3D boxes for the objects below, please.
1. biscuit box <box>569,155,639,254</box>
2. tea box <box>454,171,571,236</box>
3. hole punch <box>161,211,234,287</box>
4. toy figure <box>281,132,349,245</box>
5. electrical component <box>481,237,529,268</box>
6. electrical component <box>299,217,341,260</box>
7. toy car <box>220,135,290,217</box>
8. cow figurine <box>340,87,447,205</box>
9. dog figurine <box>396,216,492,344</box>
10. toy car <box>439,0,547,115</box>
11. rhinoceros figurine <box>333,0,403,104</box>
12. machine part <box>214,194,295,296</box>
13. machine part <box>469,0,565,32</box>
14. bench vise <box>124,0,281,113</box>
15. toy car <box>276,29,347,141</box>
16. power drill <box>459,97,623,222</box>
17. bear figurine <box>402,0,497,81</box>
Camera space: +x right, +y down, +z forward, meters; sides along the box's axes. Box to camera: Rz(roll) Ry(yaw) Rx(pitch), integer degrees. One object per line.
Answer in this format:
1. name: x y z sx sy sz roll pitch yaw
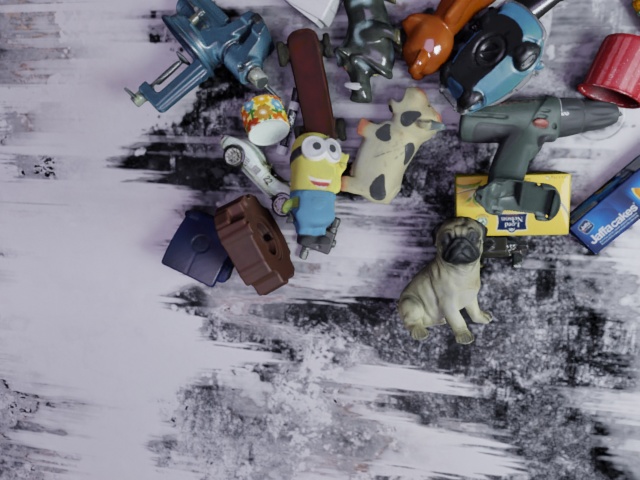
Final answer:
1. biscuit box: 0.474 -0.069 0.822 0.063 0.059 0.202 46 106 0
2. tea box: 0.301 -0.059 0.855 0.170 0.068 0.098 -2 101 11
3. hole punch: -0.208 0.016 0.965 0.142 0.092 0.115 24 101 9
4. toy figure: -0.015 -0.082 0.853 0.089 0.082 0.180 3 90 42
5. electrical component: 0.283 0.022 0.875 0.102 0.078 0.045 -1 82 16
6. electrical component: -0.002 -0.003 0.951 0.063 0.021 0.094 22 104 6
7. toy car: -0.092 -0.107 0.921 0.056 0.073 0.202 -44 90 11
8. cow figurine: 0.121 -0.151 0.866 0.127 0.085 0.194 23 102 12
9. dog figurine: 0.186 0.051 0.862 0.173 0.121 0.190 -2 108 30
10. toy car: 0.260 -0.250 0.783 0.161 0.103 0.109 -48 51 28
11. rhinoceros figurine: 0.074 -0.314 0.849 0.112 0.073 0.190 -1 100 10
12. machine part: -0.104 0.005 0.900 0.056 0.179 0.179 -27 95 12
13. machine part: 0.306 -0.343 0.816 0.139 0.039 0.084 -38 83 18
14. bench vise: -0.198 -0.285 0.875 0.240 0.129 0.223 -41 83 -2
15. toy car: -0.011 -0.240 0.882 0.089 0.053 0.201 -12 113 4
16. power drill: 0.316 -0.131 0.785 0.232 0.085 0.207 7 63 17
17. bear figurine: 0.179 -0.345 0.803 0.132 0.120 0.196 47 111 3
